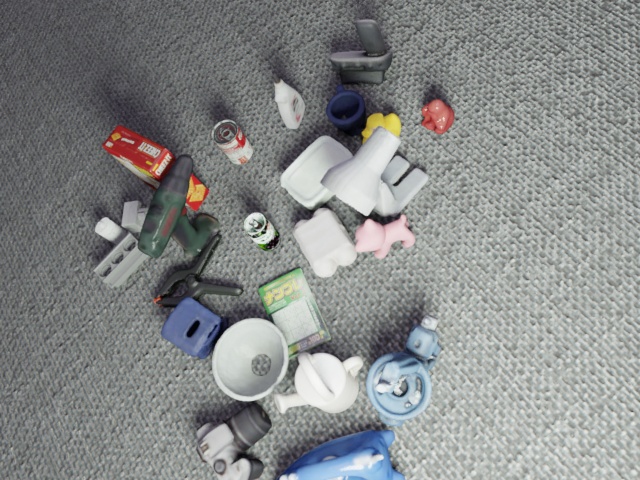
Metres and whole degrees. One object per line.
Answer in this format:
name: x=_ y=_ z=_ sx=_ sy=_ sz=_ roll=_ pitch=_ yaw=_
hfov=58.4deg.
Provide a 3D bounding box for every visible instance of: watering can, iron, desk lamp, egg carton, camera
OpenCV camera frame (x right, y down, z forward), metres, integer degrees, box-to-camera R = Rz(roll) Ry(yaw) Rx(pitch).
watering can: x=-0.001 y=0.268 z=1.071 sx=0.100 sy=0.194 sz=0.173 roll=36 pitch=81 yaw=26
iron: x=0.015 y=0.419 z=1.033 sx=0.258 sy=0.142 sz=0.118 roll=-18 pitch=64 yaw=9
desk lamp: x=0.113 y=-0.131 z=1.194 sx=0.117 sy=0.214 sz=0.203 roll=39 pitch=83 yaw=27
egg carton: x=0.011 y=0.004 z=1.248 sx=0.107 sy=0.069 sz=0.150 roll=-33 pitch=63 yaw=1
camera: x=-0.158 y=0.395 z=1.117 sx=0.137 sy=0.101 sz=0.143 roll=-38 pitch=63 yaw=-1

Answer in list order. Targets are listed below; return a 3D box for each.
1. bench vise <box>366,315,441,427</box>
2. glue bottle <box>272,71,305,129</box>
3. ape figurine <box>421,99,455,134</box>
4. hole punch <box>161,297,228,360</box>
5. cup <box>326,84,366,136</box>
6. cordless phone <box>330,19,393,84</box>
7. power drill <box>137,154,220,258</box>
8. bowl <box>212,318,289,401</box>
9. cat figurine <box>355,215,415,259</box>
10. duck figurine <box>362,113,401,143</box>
bench vise: x=0.144 y=0.224 z=1.032 sx=0.121 sy=0.220 sz=0.207 roll=4 pitch=69 yaw=18
glue bottle: x=-0.081 y=-0.341 z=1.363 sx=0.037 sy=0.173 sz=0.078 roll=7 pitch=70 yaw=19
ape figurine: x=0.262 y=-0.283 z=1.282 sx=0.076 sy=0.092 sz=0.078 roll=-15 pitch=65 yaw=10
hole punch: x=-0.271 y=0.190 z=1.242 sx=0.100 sy=0.091 sz=0.109 roll=28 pitch=78 yaw=25
cup: x=0.065 y=-0.299 z=1.345 sx=0.091 sy=0.095 sz=0.117 roll=-18 pitch=64 yaw=9
cordless phone: x=0.089 y=-0.460 z=1.356 sx=0.147 sy=0.185 sz=0.094 roll=2 pitch=68 yaw=17
power drill: x=-0.311 y=-0.053 z=1.290 sx=0.075 sy=0.209 sz=0.230 roll=19 pitch=75 yaw=23
bowl: x=-0.133 y=0.251 z=1.185 sx=0.167 sy=0.075 sz=0.167 roll=-6 pitch=66 yaw=14
cat figurine: x=0.128 y=-0.014 z=1.195 sx=0.127 sy=0.118 sz=0.067 roll=-27 pitch=63 yaw=4
duck figurine: x=0.136 y=-0.259 z=1.313 sx=0.104 sy=0.086 sz=0.077 roll=-43 pitch=63 yaw=-4
